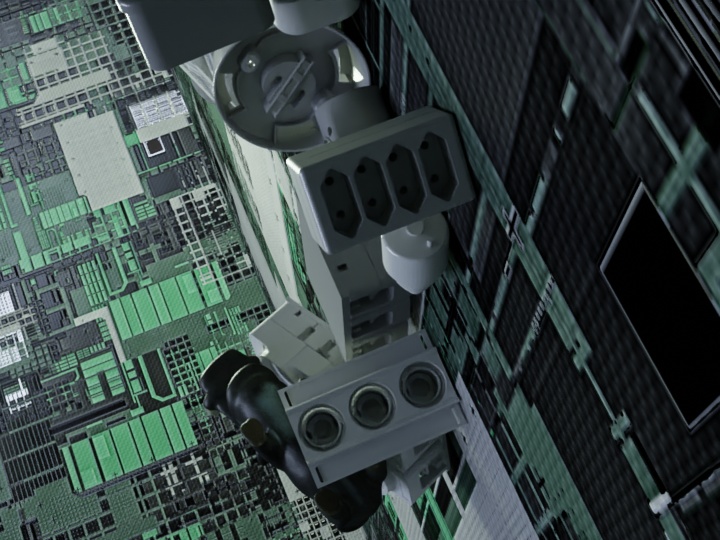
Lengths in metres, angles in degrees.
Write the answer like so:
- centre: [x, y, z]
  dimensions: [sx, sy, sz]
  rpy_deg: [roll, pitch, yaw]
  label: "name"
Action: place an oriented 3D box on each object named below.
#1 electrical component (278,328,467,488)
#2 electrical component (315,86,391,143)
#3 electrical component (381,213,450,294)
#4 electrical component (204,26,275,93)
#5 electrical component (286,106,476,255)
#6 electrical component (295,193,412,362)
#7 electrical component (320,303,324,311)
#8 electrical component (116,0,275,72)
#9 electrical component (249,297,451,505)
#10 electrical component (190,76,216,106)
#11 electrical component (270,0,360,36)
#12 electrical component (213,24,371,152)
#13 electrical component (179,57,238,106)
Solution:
- centre: [0.009, 0.106, 0.823]
  dimensions: [0.063, 0.121, 0.078]
  rpy_deg: [95, 152, -78]
  label: "electrical component"
- centre: [0.004, -0.067, 0.683]
  dimensions: [0.079, 0.044, 0.077]
  rpy_deg: [126, 122, -81]
  label: "electrical component"
- centre: [0.034, -0.008, 0.654]
  dimensions: [0.078, 0.040, 0.040]
  rpy_deg: [84, 163, -62]
  label: "electrical component"
- centre: [-0.100, -0.211, 0.872]
  dimensions: [0.057, 0.078, 0.113]
  rpy_deg: [119, 129, -83]
  label: "electrical component"
- centre: [0.006, -0.052, 0.570]
  dimensions: [0.075, 0.083, 0.047]
  rpy_deg: [-133, 23, -69]
  label: "electrical component"
- centre: [0.000, 0.000, 0.818]
  dimensions: [0.150, 0.062, 0.089]
  rpy_deg: [88, 159, -67]
  label: "electrical component"
- centre: [-0.012, 0.023, 0.990]
  dimensions: [0.138, 0.052, 0.073]
  rpy_deg: [78, 168, -47]
  label: "electrical component"
- centre: [-0.103, -0.173, 0.596]
  dimensions: [0.057, 0.078, 0.113]
  rpy_deg: [73, 171, -48]
  label: "electrical component"
- centre: [-0.013, 0.119, 0.960]
  dimensions: [0.186, 0.060, 0.105]
  rpy_deg: [32, 151, 33]
  label: "electrical component"
- centre: [-0.136, -0.209, 1.118]
  dimensions: [0.051, 0.080, 0.080]
  rpy_deg: [-126, 16, -80]
  label: "electrical component"
- centre: [-0.039, -0.185, 0.626]
  dimensions: [0.059, 0.054, 0.095]
  rpy_deg: [80, 166, -54]
  label: "electrical component"
- centre: [-0.047, -0.125, 0.696]
  dimensions: [0.064, 0.099, 0.099]
  rpy_deg: [-112, 5, -54]
  label: "electrical component"
- centre: [-0.120, -0.188, 0.964]
  dimensions: [0.078, 0.057, 0.113]
  rpy_deg: [36, 174, 40]
  label: "electrical component"
